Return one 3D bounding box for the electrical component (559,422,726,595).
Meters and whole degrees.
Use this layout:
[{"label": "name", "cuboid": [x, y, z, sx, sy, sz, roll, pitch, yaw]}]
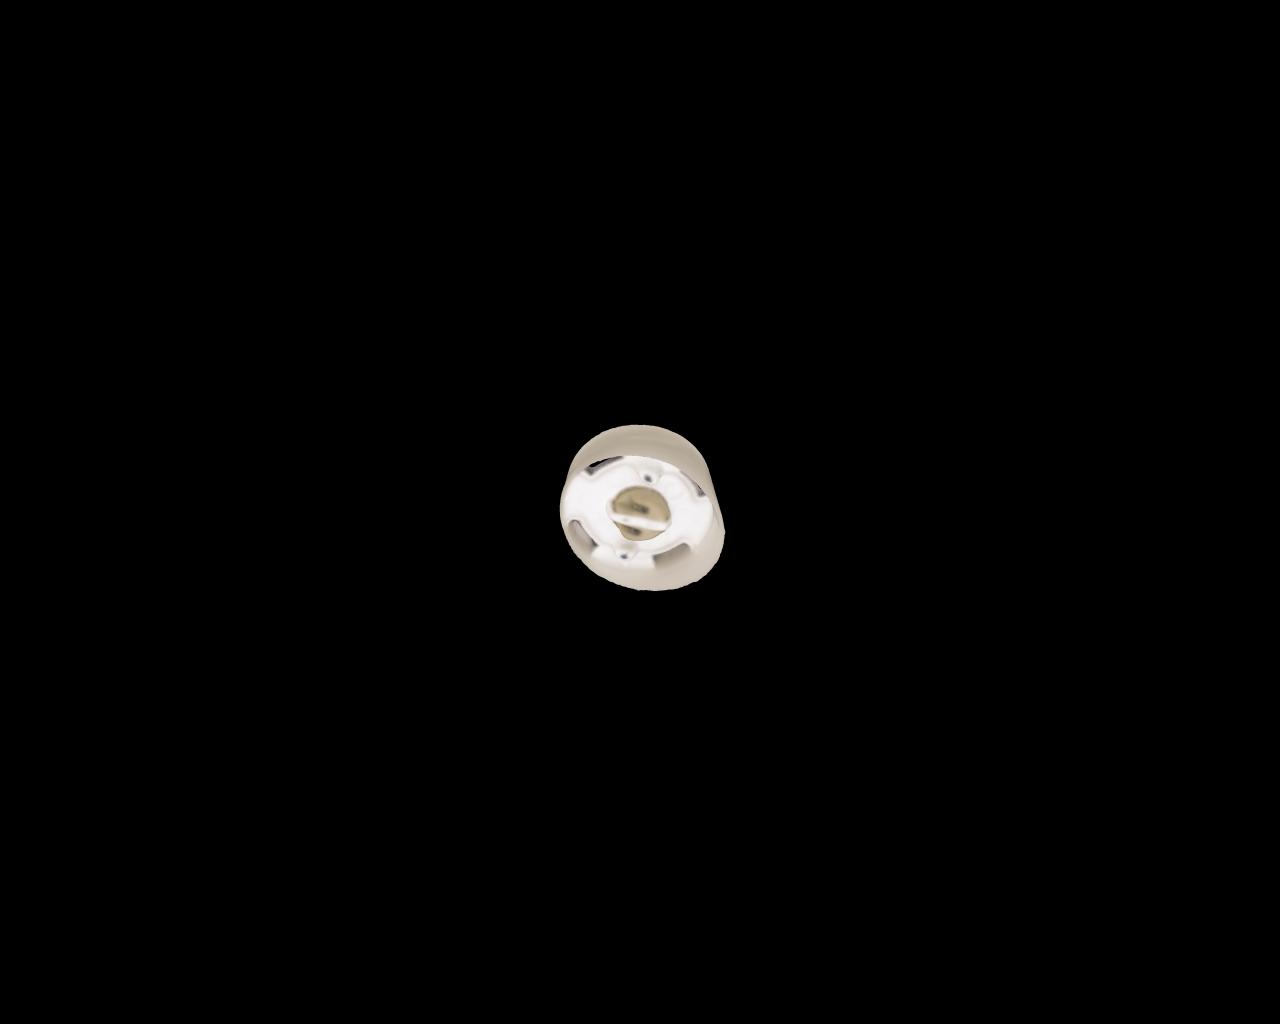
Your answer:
[{"label": "electrical component", "cuboid": [0.001, -0.003, 0.650, 0.099, 0.099, 0.064, 0, 36, 0]}]
